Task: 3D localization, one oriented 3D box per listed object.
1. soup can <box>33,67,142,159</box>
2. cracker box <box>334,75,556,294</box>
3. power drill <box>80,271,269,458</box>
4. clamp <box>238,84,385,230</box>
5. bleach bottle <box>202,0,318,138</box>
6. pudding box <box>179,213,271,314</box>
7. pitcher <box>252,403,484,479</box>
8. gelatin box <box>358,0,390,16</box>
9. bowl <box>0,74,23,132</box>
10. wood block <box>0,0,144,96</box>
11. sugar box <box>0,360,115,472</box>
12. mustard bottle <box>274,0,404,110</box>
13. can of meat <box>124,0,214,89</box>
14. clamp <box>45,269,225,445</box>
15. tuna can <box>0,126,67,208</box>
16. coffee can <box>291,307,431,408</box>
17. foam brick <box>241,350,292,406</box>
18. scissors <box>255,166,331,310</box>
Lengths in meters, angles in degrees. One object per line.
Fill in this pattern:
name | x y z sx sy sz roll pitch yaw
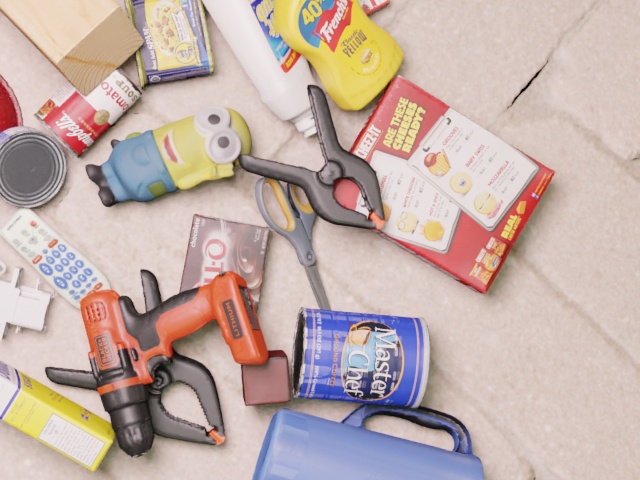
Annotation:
soup can | -0.254 -0.149 1.175 0.068 0.068 0.102 45 86 -5
cracker box | 0.133 -0.062 1.221 0.213 0.072 0.164 30 87 -5
power drill | -0.154 0.123 1.142 0.188 0.057 0.184 -18 83 7
clamp | 0.011 -0.082 1.155 0.171 0.039 0.120 36 92 -7
bleach bottle | -0.063 -0.234 1.193 0.068 0.102 0.251 -21 104 36
pudding box | -0.109 0.033 1.208 0.090 0.039 0.113 10 88 -6
pitcher | 0.054 0.263 1.194 0.242 0.149 0.145 18 111 -3
gelatin box | 0.025 -0.283 1.227 0.089 0.030 0.073 -30 93 -5
bowl | -0.410 -0.127 1.164 0.162 0.055 0.162 0 91 -7
wood block | -0.295 -0.262 1.126 0.090 0.091 0.206 -44 75 -5
sugar box | -0.308 0.183 1.160 0.176 0.093 0.048 34 85 -6
mustard bottle | 0.005 -0.240 1.170 0.096 0.058 0.191 -50 117 -14
can of meat | -0.168 -0.227 1.191 0.084 0.057 0.102 -11 92 -9
clamp | -0.180 0.147 1.203 0.210 0.036 0.164 37 87 -2
tuna can | -0.323 -0.081 1.165 0.085 0.034 0.086 -15 116 -33
coffee can | 0.043 0.132 1.195 0.140 0.103 0.103 5 90 -7
foam brick | -0.062 0.153 1.197 0.051 0.078 0.053 -5 89 -6
scissors | -0.008 0.002 1.227 0.096 0.016 0.201 -49 119 -33
